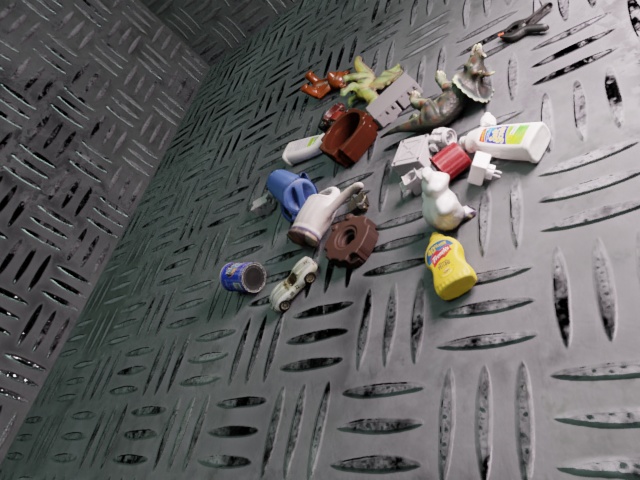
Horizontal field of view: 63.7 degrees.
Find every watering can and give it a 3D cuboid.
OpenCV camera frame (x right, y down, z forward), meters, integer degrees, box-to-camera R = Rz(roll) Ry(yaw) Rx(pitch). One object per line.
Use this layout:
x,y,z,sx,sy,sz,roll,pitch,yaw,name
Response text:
0.005,-0.084,1.661,0.227,0.103,0.345,-61,20,-18,watering can

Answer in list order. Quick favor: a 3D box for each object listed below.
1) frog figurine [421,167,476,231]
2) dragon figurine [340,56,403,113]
0.299,-0.102,1.309,0.122,0.157,0.140,-43,33,13,frog figurine
0.214,-0.632,2.033,0.242,0.120,0.420,-5,53,26,dragon figurine
